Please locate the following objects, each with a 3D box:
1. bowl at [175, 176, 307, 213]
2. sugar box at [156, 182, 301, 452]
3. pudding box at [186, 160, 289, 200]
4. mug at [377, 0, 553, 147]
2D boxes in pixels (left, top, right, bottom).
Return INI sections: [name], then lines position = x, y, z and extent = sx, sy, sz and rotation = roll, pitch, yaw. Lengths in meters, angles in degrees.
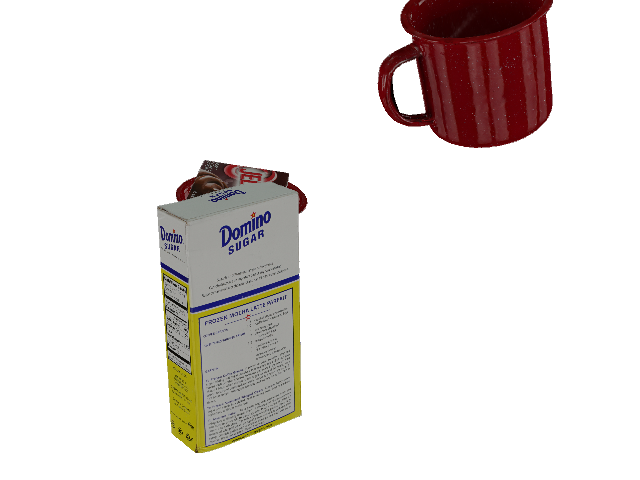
[bowl]
position = -0.099, -0.031, 1.319
extent = 0.162, 0.055, 0.162
rotation = 5, 25, -2
[sugar box]
position = -0.061, 0.053, 0.744
extent = 0.093, 0.176, 0.048
rotation = -16, 24, -36
[pudding box]
position = -0.082, -0.037, 1.056
extent = 0.090, 0.039, 0.113
rotation = 8, 29, 1
[mug]
position = 0.092, -0.108, 0.670
extent = 0.117, 0.081, 0.093
rotation = -23, 37, -11
